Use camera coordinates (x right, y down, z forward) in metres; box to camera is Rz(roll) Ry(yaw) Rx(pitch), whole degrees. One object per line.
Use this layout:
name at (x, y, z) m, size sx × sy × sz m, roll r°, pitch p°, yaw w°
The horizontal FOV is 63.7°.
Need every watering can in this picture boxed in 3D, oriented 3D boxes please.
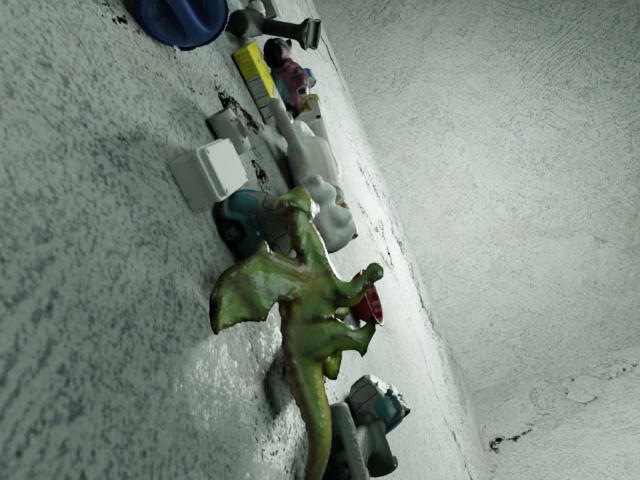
watering can at (-0.031, -0.183, 1.201) m, size 0.103 × 0.227 × 0.345 m, roll -20°, pitch -14°, yaw 15°

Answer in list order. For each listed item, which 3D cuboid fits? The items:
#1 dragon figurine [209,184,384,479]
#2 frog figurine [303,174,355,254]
dragon figurine at (-0.046, 0.113, 0.717) m, size 0.241 × 0.417 × 0.121 m, roll 23°, pitch -23°, yaw -26°
frog figurine at (0.003, -0.054, 1.076) m, size 0.138 × 0.156 × 0.125 m, roll 13°, pitch 39°, yaw 29°
